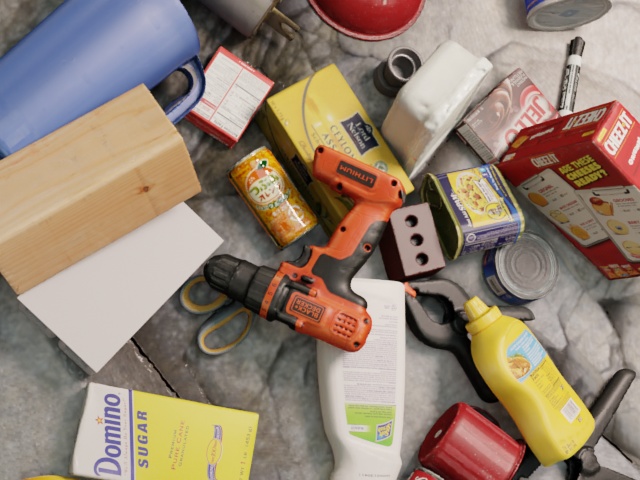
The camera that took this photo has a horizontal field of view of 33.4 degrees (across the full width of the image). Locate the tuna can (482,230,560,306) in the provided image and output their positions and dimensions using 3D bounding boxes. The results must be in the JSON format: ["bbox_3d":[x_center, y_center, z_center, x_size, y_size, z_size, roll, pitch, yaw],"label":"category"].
[{"bbox_3d":[0.234,0.031,1.241,0.086,0.034,0.086,4,76,-16],"label":"tuna can"}]

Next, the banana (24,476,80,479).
[{"bbox_3d":[-0.206,0.285,1.045,0.198,0.037,0.069,44,68,-4],"label":"banana"}]

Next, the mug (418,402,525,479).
[{"bbox_3d":[0.164,0.222,1.153,0.081,0.093,0.117,37,39,-1],"label":"mug"}]

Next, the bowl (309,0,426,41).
[{"bbox_3d":[0.061,-0.320,1.257,0.162,0.055,0.162,4,77,-16],"label":"bowl"}]

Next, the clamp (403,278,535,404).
[{"bbox_3d":[0.155,0.105,1.198,0.171,0.039,0.120,22,68,-13],"label":"clamp"}]

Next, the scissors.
[{"bbox_3d":[-0.070,0.039,1.155,0.096,0.016,0.201,45,69,-3],"label":"scissors"}]

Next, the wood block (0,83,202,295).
[{"bbox_3d":[-0.231,-0.049,1.029,0.206,0.091,0.090,-30,58,-11],"label":"wood block"}]

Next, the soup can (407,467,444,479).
[{"bbox_3d":[0.098,0.299,1.119,0.068,0.069,0.102,42,70,-5],"label":"soup can"}]

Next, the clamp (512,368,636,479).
[{"bbox_3d":[0.298,0.239,1.211,0.209,0.036,0.164,-7,79,-18],"label":"clamp"}]

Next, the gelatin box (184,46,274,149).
[{"bbox_3d":[-0.105,-0.157,1.182,0.073,0.030,0.089,33,70,-8],"label":"gelatin box"}]

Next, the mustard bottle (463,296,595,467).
[{"bbox_3d":[0.217,0.144,1.155,0.191,0.058,0.096,55,39,2],"label":"mustard bottle"}]

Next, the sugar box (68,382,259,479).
[{"bbox_3d":[-0.157,0.205,1.074,0.176,0.048,0.093,13,74,-15],"label":"sugar box"}]

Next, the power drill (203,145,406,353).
[{"bbox_3d":[-0.007,0.001,1.100,0.184,0.057,0.187,24,86,6],"label":"power drill"}]

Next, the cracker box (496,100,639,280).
[{"bbox_3d":[0.331,-0.050,1.199,0.213,0.164,0.072,42,66,-18],"label":"cracker box"}]

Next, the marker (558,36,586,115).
[{"bbox_3d":[0.312,-0.198,1.325,0.020,0.020,0.121,17,73,-13],"label":"marker"}]

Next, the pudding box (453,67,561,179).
[{"bbox_3d":[0.227,-0.137,1.274,0.113,0.039,0.090,-43,94,-20],"label":"pudding box"}]

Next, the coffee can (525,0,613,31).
[{"bbox_3d":[0.295,-0.342,1.308,0.102,0.103,0.140,-3,78,-18],"label":"coffee can"}]

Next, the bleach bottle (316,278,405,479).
[{"bbox_3d":[0.039,0.169,1.135,0.102,0.068,0.251,4,79,-11],"label":"bleach bottle"}]

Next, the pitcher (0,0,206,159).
[{"bbox_3d":[-0.243,-0.163,1.093,0.149,0.145,0.242,36,70,29],"label":"pitcher"}]

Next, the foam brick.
[{"bbox_3d":[0.100,0.005,1.196,0.053,0.051,0.078,-13,82,-19],"label":"foam brick"}]

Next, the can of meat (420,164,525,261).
[{"bbox_3d":[0.172,-0.034,1.208,0.083,0.057,0.102,-13,58,-15],"label":"can of meat"}]
